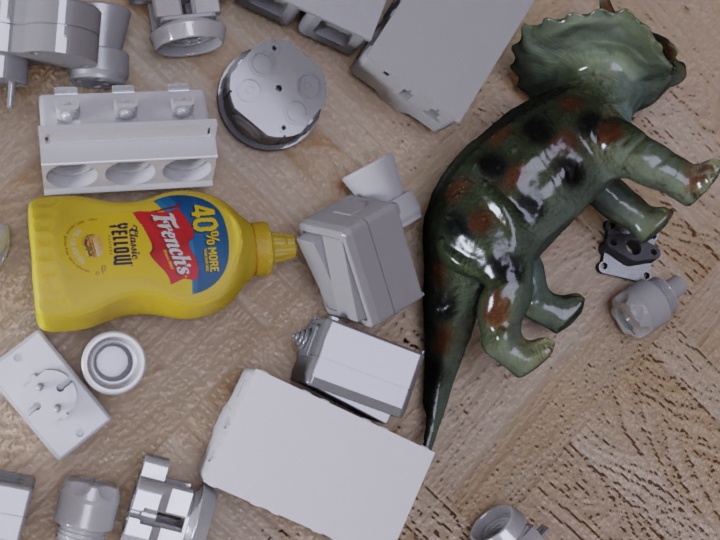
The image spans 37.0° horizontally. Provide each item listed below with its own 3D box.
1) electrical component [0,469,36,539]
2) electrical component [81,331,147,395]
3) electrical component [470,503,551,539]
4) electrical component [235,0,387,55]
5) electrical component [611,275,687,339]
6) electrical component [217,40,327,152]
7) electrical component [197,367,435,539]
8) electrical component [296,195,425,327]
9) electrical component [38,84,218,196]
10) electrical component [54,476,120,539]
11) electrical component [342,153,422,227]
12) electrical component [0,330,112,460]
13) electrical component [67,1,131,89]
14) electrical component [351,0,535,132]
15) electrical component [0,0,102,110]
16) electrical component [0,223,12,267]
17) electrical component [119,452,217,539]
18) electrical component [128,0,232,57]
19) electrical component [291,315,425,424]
[{"bbox_3d":[-0.258,0.180,0.744,0.047,0.066,0.076,14,83,-14],"label":"electrical component"},{"bbox_3d":[-0.179,0.066,0.777,0.045,0.055,0.045,1,87,-15],"label":"electrical component"},{"bbox_3d":[0.120,0.220,0.855,0.066,0.048,0.055,-41,105,-14],"label":"electrical component"},{"bbox_3d":[-0.015,-0.276,0.837,0.105,0.060,0.186,23,81,-13],"label":"electrical component"},{"bbox_3d":[0.245,0.026,0.900,0.062,0.043,0.043,-30,95,-16],"label":"electrical component"},{"bbox_3d":[-0.067,-0.133,0.821,0.080,0.051,0.080,1,87,-15],"label":"electrical component"},{"bbox_3d":[-0.035,0.144,0.808,0.150,0.062,0.089,27,81,-12],"label":"electrical component"},{"bbox_3d":[0.000,0.000,0.811,0.061,0.062,0.096,-30,116,-29],"label":"electrical component"},{"bbox_3d":[-0.170,-0.095,0.783,0.121,0.078,0.063,-5,66,-15],"label":"electrical component"},{"bbox_3d":[-0.198,0.181,0.772,0.043,0.043,0.062,13,85,-14],"label":"electrical component"},{"bbox_3d":[0.018,-0.058,0.843,0.045,0.045,0.055,-29,95,-15],"label":"electrical component"},{"bbox_3d":[-0.218,0.088,0.755,0.047,0.076,0.083,-39,97,-14],"label":"electrical component"},{"bbox_3d":[-0.192,-0.165,0.792,0.045,0.045,0.055,2,87,-15],"label":"electrical component"},{"bbox_3d":[0.071,-0.197,0.856,0.089,0.062,0.150,34,79,-11],"label":"electrical component"},{"bbox_3d":[-0.250,-0.149,0.751,0.138,0.052,0.073,4,88,11],"label":"electrical component"},{"bbox_3d":[-0.283,-0.021,0.761,0.062,0.048,0.048,26,81,-6],"label":"electrical component"},{"bbox_3d":[-0.139,0.179,0.781,0.057,0.058,0.078,17,84,-11],"label":"electrical component"},{"bbox_3d":[-0.131,-0.194,0.804,0.078,0.058,0.057,-9,87,-15],"label":"electrical component"},{"bbox_3d":[-0.010,0.075,0.819,0.096,0.062,0.061,22,82,-13],"label":"electrical component"}]
